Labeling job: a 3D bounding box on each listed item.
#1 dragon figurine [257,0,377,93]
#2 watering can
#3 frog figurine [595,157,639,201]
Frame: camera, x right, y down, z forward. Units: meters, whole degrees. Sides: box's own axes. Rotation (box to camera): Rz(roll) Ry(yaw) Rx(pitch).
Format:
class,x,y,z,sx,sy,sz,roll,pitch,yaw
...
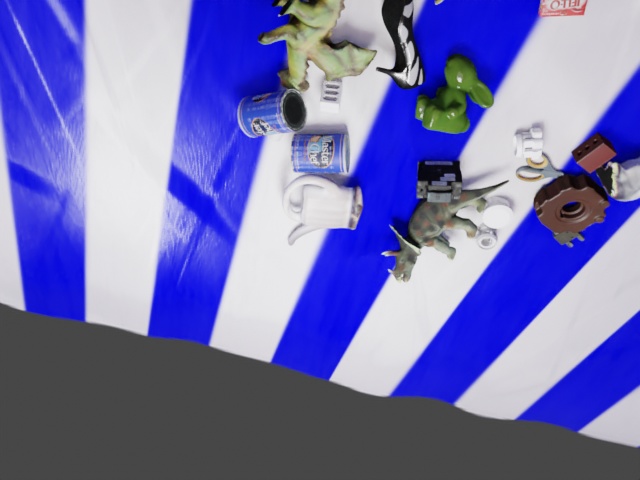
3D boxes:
class,x,y,z,sx,sy,sz,roll,pitch,yaw
dragon figurine,0.023,-0.464,1.130,0.240,0.125,0.405,34,136,-29
watering can,0.004,-0.074,1.467,0.224,0.106,0.340,6,148,-1
frog figurine,0.772,-0.159,1.237,0.159,0.124,0.135,-10,161,8
